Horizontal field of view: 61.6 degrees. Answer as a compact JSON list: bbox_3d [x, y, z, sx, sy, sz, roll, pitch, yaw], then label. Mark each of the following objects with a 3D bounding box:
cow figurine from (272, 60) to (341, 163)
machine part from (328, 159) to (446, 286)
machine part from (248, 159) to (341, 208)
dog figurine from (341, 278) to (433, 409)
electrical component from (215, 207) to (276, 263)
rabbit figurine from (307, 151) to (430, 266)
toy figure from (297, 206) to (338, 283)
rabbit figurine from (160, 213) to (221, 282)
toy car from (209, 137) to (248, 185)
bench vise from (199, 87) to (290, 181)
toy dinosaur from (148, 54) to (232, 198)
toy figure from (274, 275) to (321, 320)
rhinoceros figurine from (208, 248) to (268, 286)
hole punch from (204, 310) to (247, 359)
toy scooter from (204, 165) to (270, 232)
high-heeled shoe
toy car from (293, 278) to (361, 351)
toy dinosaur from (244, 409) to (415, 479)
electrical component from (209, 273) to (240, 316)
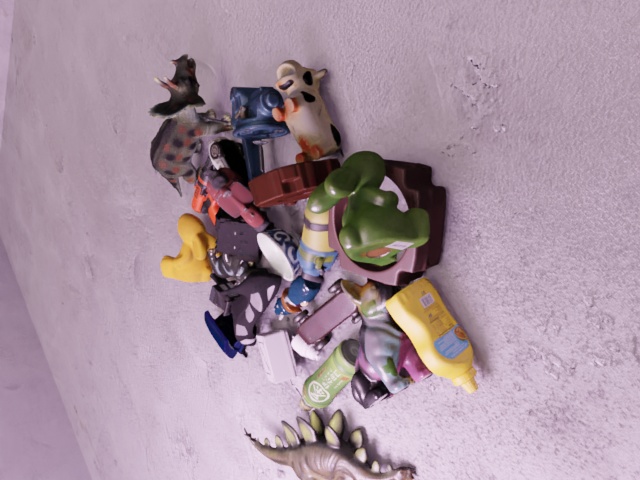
[{"bbox_3d":[-0.022,-0.247,1.011,0.085,0.127,0.194,-23,95,48],"label":"cow figurine"},{"bbox_3d":[0.111,-0.036,0.921,0.201,0.087,0.201,16,108,44],"label":"machine part"},{"bbox_3d":[-0.043,-0.105,1.013,0.179,0.179,0.056,-16,87,48],"label":"machine part"},{"bbox_3d":[0.099,0.171,0.966,0.191,0.108,0.219,-46,60,45],"label":"dog figurine"},{"bbox_3d":[-0.165,-0.012,1.195,0.134,0.058,0.114,9,132,2],"label":"electrical component"},{"bbox_3d":[0.062,-0.057,0.815,0.121,0.159,0.170,-44,50,53],"label":"rabbit figurine"},{"bbox_3d":[0.000,-0.001,1.045,0.082,0.089,0.180,36,121,28],"label":"toy figure"},{"bbox_3d":[-0.332,0.019,1.389,0.163,0.122,0.173,14,107,41],"label":"rabbit figurine"},{"bbox_3d":[-0.192,-0.154,1.233,0.056,0.073,0.202,-47,64,41],"label":"toy car"},{"bbox_3d":[-0.140,-0.212,1.136,0.224,0.129,0.240,-6,90,51],"label":"bench vise"},{"bbox_3d":[-0.346,-0.232,1.299,0.131,0.192,0.404,53,131,29],"label":"toy dinosaur"},{"bbox_3d":[-0.051,0.123,1.150,0.154,0.058,0.064,-46,21,47],"label":"toy figure"},{"bbox_3d":[-0.198,0.065,1.287,0.190,0.073,0.112,5,101,47],"label":"rhinoceros figurine"},{"bbox_3d":[-0.240,0.233,1.359,0.142,0.092,0.115,46,132,27],"label":"hole punch"},{"bbox_3d":[-0.183,-0.097,1.092,0.075,0.135,0.184,-46,61,2],"label":"toy scooter"},{"bbox_3d":[-0.135,0.160,1.230,0.248,0.145,0.086,74,-175,-49],"label":"high-heeled shoe"},{"bbox_3d":[0.020,0.152,1.083,0.089,0.053,0.202,48,133,5],"label":"toy car"},{"bbox_3d":[-0.005,0.468,1.145,0.472,0.105,0.198,-17,78,39],"label":"toy dinosaur"},{"bbox_3d":[-0.238,0.132,1.343,0.119,0.075,0.047,36,122,33],"label":"electrical component"}]
